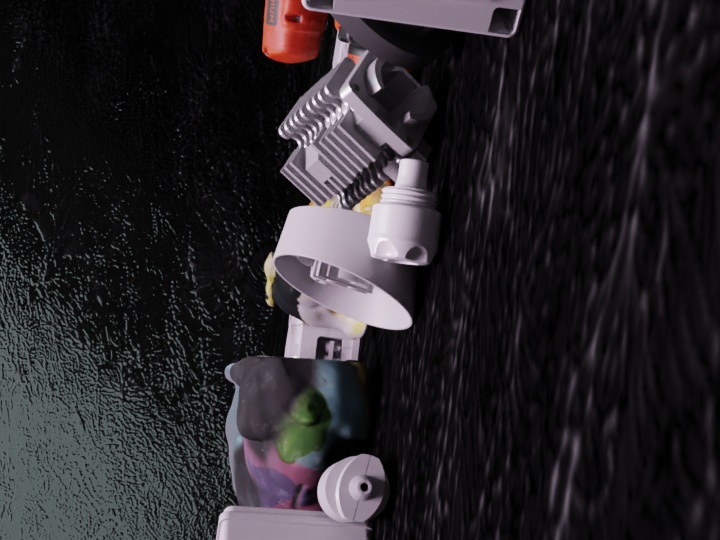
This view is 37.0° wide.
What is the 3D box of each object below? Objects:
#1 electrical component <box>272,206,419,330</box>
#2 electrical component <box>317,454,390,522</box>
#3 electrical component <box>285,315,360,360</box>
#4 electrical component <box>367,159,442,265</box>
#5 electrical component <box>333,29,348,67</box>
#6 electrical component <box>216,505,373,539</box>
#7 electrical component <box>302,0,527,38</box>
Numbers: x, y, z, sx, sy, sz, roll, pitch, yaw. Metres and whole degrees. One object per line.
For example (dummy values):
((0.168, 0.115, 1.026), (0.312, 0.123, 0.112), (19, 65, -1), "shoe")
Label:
((-0.008, -0.003, 0.710), (0.099, 0.099, 0.064), (132, 151, -78), "electrical component")
((-0.003, 0.147, 0.720), (0.081, 0.043, 0.043), (121, 155, -74), "electrical component")
((-0.033, 0.032, 1.015), (0.089, 0.062, 0.150), (131, 146, -78), "electrical component")
((0.029, -0.035, 0.650), (0.043, 0.043, 0.062), (158, 121, -82), "electrical component")
((0.003, -0.226, 1.046), (0.099, 0.048, 0.099), (-96, 15, -65), "electrical component")
((-0.052, 0.225, 0.774), (0.056, 0.109, 0.108), (-94, 13, -48), "electrical component")
((0.031, -0.173, 0.500), (0.056, 0.109, 0.108), (-97, 15, -54), "electrical component")
